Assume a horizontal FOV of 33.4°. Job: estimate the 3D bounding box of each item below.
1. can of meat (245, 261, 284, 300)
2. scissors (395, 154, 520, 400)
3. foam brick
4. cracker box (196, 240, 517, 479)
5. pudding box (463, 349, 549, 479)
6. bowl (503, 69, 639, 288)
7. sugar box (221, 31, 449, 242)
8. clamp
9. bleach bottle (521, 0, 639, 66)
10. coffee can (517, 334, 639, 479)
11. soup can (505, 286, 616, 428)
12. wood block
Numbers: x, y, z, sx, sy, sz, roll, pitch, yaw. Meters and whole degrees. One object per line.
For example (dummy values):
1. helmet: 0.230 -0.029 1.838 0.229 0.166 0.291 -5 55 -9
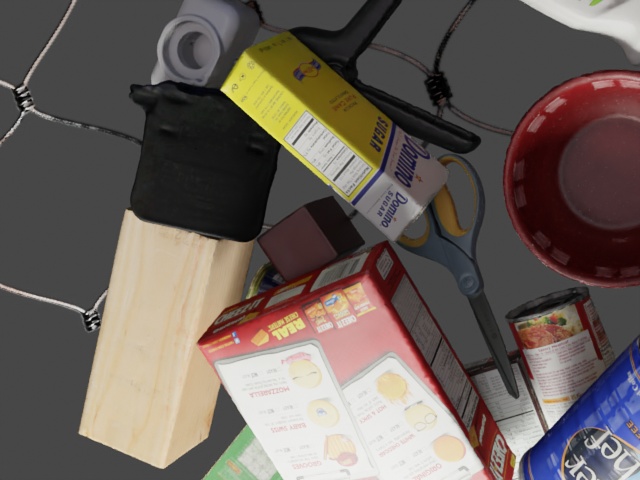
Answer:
1. can of meat: -0.025 0.081 0.912 0.084 0.057 0.102 24 106 12
2. scissors: 0.102 0.031 0.852 0.096 0.016 0.202 -13 76 30
3. foam brick: -0.006 0.001 0.881 0.053 0.078 0.051 -35 86 21
4. cracker box: 0.031 0.125 0.833 0.164 0.072 0.213 -25 104 28
5. pudding box: 0.144 0.155 0.876 0.090 0.039 0.113 -20 94 21
6. bowl: 0.222 -0.048 0.807 0.162 0.055 0.162 3 99 18
7. sugar box: 0.015 -0.083 0.817 0.176 0.093 0.048 39 118 3
8. clamp: 0.024 -0.125 0.872 0.210 0.036 0.164 -18 98 24
9. bleach bottle: 0.182 -0.205 0.792 0.251 0.068 0.103 41 106 7
10. coffee can: 0.219 0.142 0.736 0.103 0.102 0.140 39 121 9
11. soup can: 0.195 0.095 0.833 0.069 0.068 0.102 -21 92 20
12. wood block: -0.132 0.077 0.929 0.090 0.090 0.206 19 104 16
